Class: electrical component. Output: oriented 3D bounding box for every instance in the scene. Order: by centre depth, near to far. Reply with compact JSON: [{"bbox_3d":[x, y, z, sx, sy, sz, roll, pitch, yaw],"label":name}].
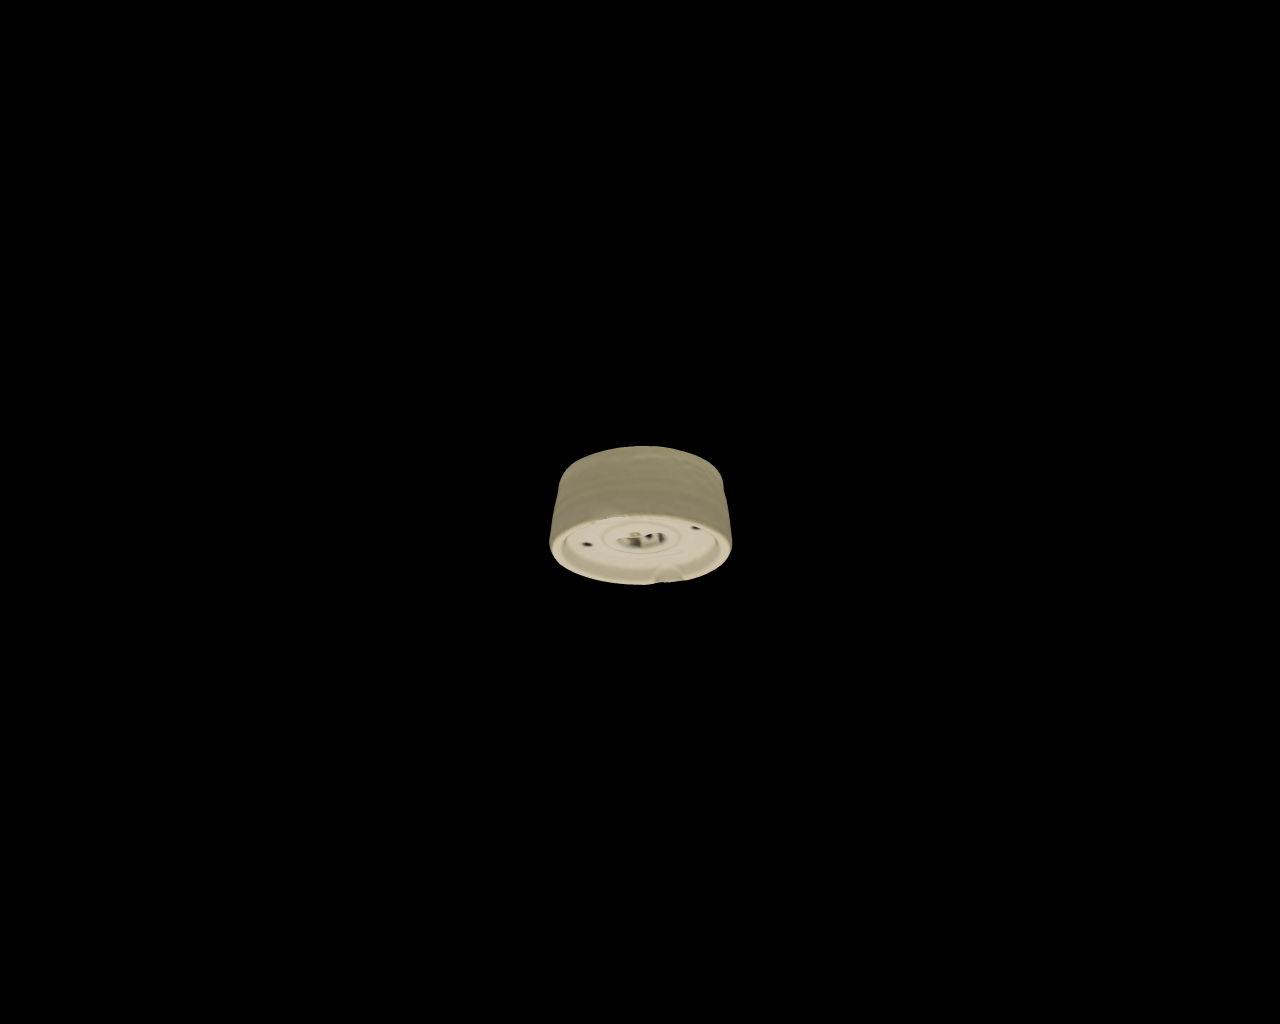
[{"bbox_3d":[0.001,-0.003,0.650,0.108,0.060,0.108,0,-25,0],"label":"electrical component"}]
